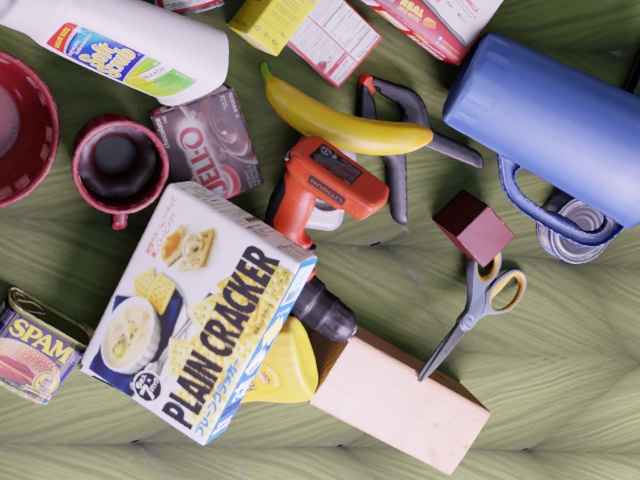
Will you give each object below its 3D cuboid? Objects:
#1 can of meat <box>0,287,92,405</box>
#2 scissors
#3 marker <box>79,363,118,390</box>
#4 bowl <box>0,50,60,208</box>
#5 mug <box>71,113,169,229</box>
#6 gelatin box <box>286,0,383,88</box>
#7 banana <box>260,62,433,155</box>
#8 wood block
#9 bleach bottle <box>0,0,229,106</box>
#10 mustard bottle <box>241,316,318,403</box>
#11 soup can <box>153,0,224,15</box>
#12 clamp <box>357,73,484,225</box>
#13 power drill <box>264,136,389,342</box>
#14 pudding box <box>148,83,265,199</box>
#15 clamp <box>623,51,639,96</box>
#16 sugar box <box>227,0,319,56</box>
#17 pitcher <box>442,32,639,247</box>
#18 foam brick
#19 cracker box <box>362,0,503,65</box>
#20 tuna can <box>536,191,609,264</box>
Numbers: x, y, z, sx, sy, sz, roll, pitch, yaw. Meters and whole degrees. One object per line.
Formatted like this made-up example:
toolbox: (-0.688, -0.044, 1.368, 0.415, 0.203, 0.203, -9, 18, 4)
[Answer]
can of meat: (-0.301, 0.112, 1.106, 0.102, 0.057, 0.084, 35, 96, -23)
scissors: (0.163, 0.073, 1.218, 0.201, 0.016, 0.096, -29, 101, -33)
marker: (-0.208, 0.161, 1.169, 0.121, 0.020, 0.020, 33, 95, -23)
bowl: (-0.334, -0.111, 1.027, 0.162, 0.055, 0.162, -5, 108, -16)
mug: (-0.203, -0.069, 1.066, 0.093, 0.081, 0.117, -5, 108, -16)
gelatin box: (0.009, -0.214, 1.115, 0.089, 0.030, 0.073, 40, 91, -23)
banana: (0.024, -0.125, 1.105, 0.197, 0.037, 0.069, 22, 63, -9)
wood block: (0.080, 0.174, 1.223, 0.205, 0.091, 0.090, 30, 96, -23)
bleach bottle: (-0.205, -0.191, 0.966, 0.250, 0.103, 0.068, 14, 71, -46)
mustard bottle: (-0.105, 0.136, 1.145, 0.192, 0.058, 0.096, -8, 123, 17)
soup can: (-0.137, -0.272, 1.031, 0.068, 0.068, 0.102, -16, 110, -12)
clamp: (0.087, -0.102, 1.169, 0.120, 0.039, 0.171, -46, 107, -3)
power drill: (-0.007, 0.001, 1.094, 0.184, 0.057, 0.188, 36, 125, 2)
pudding box: (-0.118, -0.095, 1.107, 0.090, 0.039, 0.113, -21, 111, -9)
clamp: (0.325, -0.126, 1.223, 0.164, 0.036, 0.210, -9, 98, -12)
sugar box: (-0.016, -0.267, 1.056, 0.048, 0.093, 0.176, 34, 94, -23)
pitcher: (0.253, -0.112, 1.139, 0.243, 0.145, 0.149, 26, 58, -1)
foam brick: (0.172, -0.014, 1.200, 0.051, 0.078, 0.053, -44, 114, 1)
cracker box: (0.133, -0.315, 1.099, 0.164, 0.072, 0.214, 32, 94, -24)
tuna can: (0.302, -0.016, 1.263, 0.086, 0.034, 0.086, -5, 108, -16)
